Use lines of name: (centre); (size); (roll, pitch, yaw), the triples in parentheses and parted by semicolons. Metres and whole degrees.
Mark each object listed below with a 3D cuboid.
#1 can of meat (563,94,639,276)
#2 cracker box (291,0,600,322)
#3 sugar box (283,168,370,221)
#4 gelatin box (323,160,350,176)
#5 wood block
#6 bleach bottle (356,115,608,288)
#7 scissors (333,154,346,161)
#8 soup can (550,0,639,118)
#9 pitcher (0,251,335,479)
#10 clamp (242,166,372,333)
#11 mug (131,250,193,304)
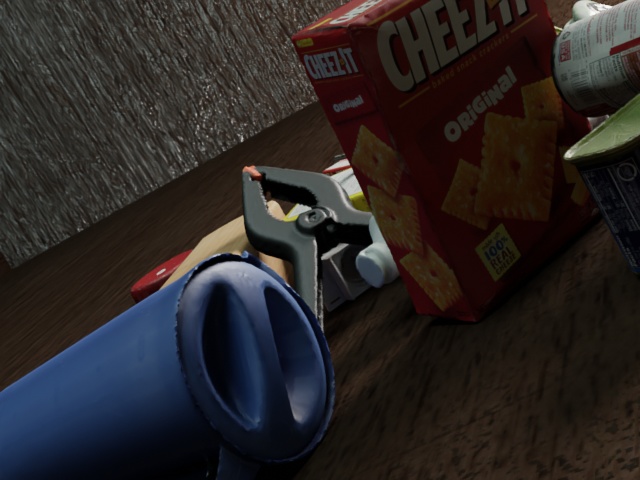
can of meat: (0.202, -0.038, 0.613); (0.102, 0.084, 0.058); (-36, 12, -27)
cracker box: (0.099, -0.078, 0.719); (0.164, 0.213, 0.072); (-36, 22, -28)
sugar box: (0.055, -0.043, 0.978); (0.177, 0.048, 0.093); (-16, 23, 39)
gelatin box: (0.046, -0.051, 1.126); (0.030, 0.073, 0.089); (-33, 10, -19)
wood block: (-0.073, 0.046, 0.963); (0.090, 0.091, 0.206); (-28, 11, 15)
bleach bottle: (0.117, -0.045, 0.840); (0.103, 0.068, 0.250); (32, 53, 33)
scissors: (0.113, -0.102, 1.022); (0.201, 0.016, 0.096); (-15, -1, -43)
soup can: (0.208, -0.121, 0.685); (0.068, 0.068, 0.102); (-38, 14, -32)
pitcher: (-0.120, 0.120, 0.699); (0.243, 0.145, 0.149); (-28, -2, 35)
clamp: (-0.006, 0.001, 0.883); (0.164, 0.036, 0.210); (-40, 50, -24)
mug: (-0.129, 0.057, 1.083); (0.117, 0.081, 0.093); (-36, 12, -25)
